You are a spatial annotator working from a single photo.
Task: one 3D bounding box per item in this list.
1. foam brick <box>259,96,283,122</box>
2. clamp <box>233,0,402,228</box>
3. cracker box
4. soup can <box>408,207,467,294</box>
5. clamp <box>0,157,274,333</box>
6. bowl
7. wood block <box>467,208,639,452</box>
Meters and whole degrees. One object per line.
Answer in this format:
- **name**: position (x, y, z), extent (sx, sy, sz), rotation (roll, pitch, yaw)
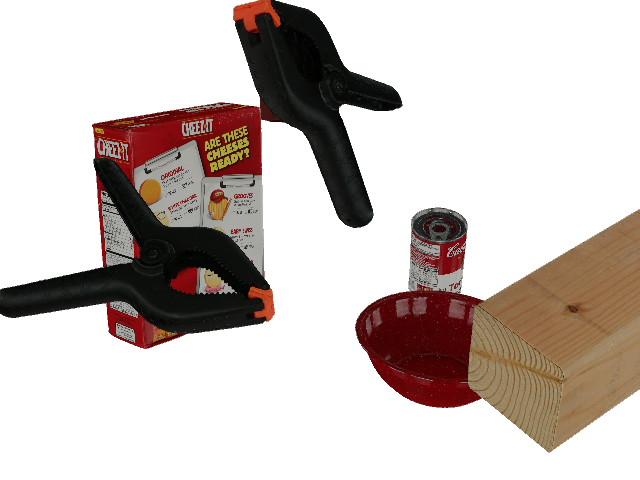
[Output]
- **foam brick**: position (-0.023, -0.154, 1.160), extent (0.078, 0.051, 0.053), rotation (0, 11, -18)
- **clamp**: position (-0.001, -0.089, 0.715), extent (0.039, 0.120, 0.171), rotation (-16, -34, 34)
- **cracker box**: position (-0.136, -0.020, 1.056), extent (0.072, 0.214, 0.163), rotation (13, 21, 42)
- **soup can**: position (0.142, 0.021, 1.305), extent (0.068, 0.102, 0.068), rotation (0, 37, 0)
- **clamp**: position (-0.130, 0.012, 0.840), extent (0.210, 0.164, 0.036), rotation (12, -35, 12)
- **bowl**: position (0.112, 0.109, 1.004), extent (0.162, 0.055, 0.162), rotation (2, 27, -1)
- **wood block**: position (0.222, 0.060, 0.826), extent (0.205, 0.090, 0.091), rotation (-26, 45, -27)
